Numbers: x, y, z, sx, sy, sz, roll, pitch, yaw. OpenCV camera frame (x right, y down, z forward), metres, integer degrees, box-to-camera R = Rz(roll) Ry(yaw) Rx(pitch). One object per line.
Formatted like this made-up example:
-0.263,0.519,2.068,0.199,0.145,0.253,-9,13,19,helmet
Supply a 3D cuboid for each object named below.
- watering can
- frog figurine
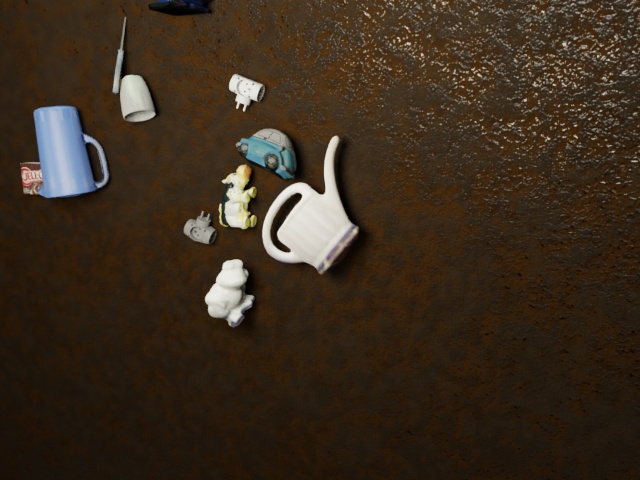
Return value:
0.004,-0.064,1.269,0.224,0.343,0.105,40,19,2,watering can
-0.245,0.127,1.356,0.123,0.156,0.139,14,40,40,frog figurine
